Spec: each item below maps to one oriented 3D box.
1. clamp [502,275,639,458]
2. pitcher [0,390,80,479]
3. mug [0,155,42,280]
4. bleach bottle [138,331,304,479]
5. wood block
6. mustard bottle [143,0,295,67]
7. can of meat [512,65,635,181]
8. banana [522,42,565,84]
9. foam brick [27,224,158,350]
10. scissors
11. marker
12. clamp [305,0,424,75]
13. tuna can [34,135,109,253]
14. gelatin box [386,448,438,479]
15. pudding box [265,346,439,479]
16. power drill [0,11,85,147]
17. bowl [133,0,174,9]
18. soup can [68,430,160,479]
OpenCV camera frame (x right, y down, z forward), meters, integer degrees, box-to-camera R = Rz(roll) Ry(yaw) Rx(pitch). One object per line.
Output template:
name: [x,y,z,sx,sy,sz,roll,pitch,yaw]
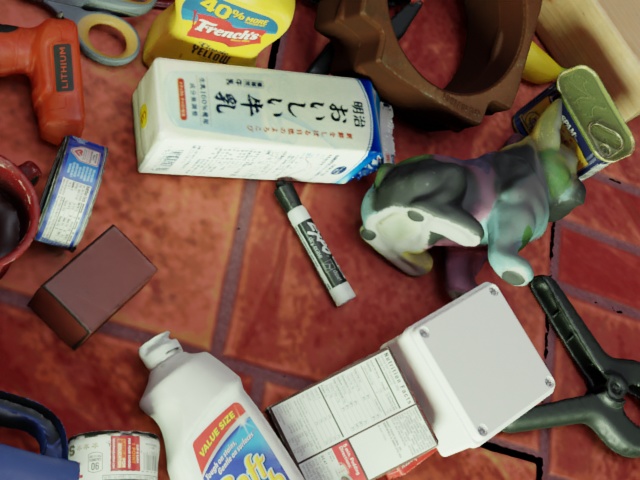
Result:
clamp: [0.264,0.133,0.998,0.209,0.036,0.164,22,61,-13]
pitcher: [-0.280,0.160,0.669,0.242,0.149,0.145,22,92,-14]
mug: [-0.250,-0.016,0.778,0.093,0.082,0.117,43,57,-4]
bleach bottle: [-0.068,0.185,0.797,0.102,0.068,0.251,-29,80,-24]
wood block: [0.299,-0.230,1.137,0.090,0.090,0.206,-30,84,-33]
mustard bottle: [-0.074,-0.189,0.872,0.096,0.192,0.058,18,62,-19]
can of meat: [0.250,-0.108,1.064,0.057,0.084,0.102,-23,81,-32]
banana: [0.189,-0.235,1.119,0.198,0.037,0.069,55,40,2]
foam brick: [-0.172,0.036,0.812,0.051,0.053,0.078,46,57,-3]
scissors: [-0.235,-0.193,0.898,0.201,0.016,0.096,-4,82,-18]
marker: [-0.006,0.001,0.929,0.020,0.020,0.121,-25,81,-32]
clamp: [0.030,-0.208,1.026,0.171,0.039,0.120,-8,85,-28]
tuna can: [-0.191,-0.036,0.813,0.033,0.086,0.086,19,62,-17]
gelatin box: [0.076,0.147,0.902,0.089,0.030,0.073,-28,83,-32]
pudding box: [0.025,0.148,0.848,0.113,0.039,0.090,-25,80,-9]
power drill: [-0.279,-0.114,0.819,0.187,0.057,0.184,2,69,-26]
bowl: [-0.145,-0.292,0.963,0.161,0.055,0.162,10,66,-23]
soup can: [-0.145,0.191,0.751,0.068,0.069,0.102,6,66,-24]
